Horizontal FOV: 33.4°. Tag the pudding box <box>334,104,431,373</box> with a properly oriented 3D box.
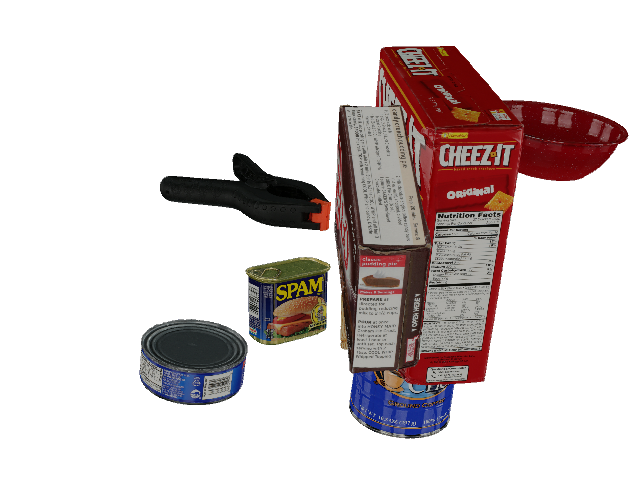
[{"bbox_3d":[0.029,-0.003,0.551,0.039,0.090,0.113,-4,43,-4],"label":"pudding box"}]

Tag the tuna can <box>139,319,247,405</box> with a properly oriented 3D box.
[{"bbox_3d":[-0.103,0.098,0.862,0.086,0.034,0.086,7,22,-3],"label":"tuna can"}]

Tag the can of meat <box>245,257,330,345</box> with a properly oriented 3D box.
[{"bbox_3d":[-0.039,0.072,1.282,0.101,0.084,0.058,-10,19,-35],"label":"can of meat"}]

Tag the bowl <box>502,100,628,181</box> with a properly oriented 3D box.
[{"bbox_3d":[0.249,-0.106,1.167,0.162,0.055,0.162,6,23,-3],"label":"bowl"}]

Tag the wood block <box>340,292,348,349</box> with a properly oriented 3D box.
[{"bbox_3d":[0.097,0.081,1.553,0.091,0.090,0.206,6,21,14],"label":"wood block"}]

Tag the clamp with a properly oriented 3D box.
[{"bbox_3d":[-0.069,-0.044,1.032,0.120,0.039,0.172,-25,33,-37],"label":"clamp"}]

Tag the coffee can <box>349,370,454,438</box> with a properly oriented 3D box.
[{"bbox_3d":[0.085,0.106,1.045,0.103,0.140,0.103,5,22,-2],"label":"coffee can"}]

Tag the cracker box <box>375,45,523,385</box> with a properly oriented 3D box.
[{"bbox_3d":[0.083,-0.022,0.820,0.072,0.214,0.164,-3,30,-11],"label":"cracker box"}]
